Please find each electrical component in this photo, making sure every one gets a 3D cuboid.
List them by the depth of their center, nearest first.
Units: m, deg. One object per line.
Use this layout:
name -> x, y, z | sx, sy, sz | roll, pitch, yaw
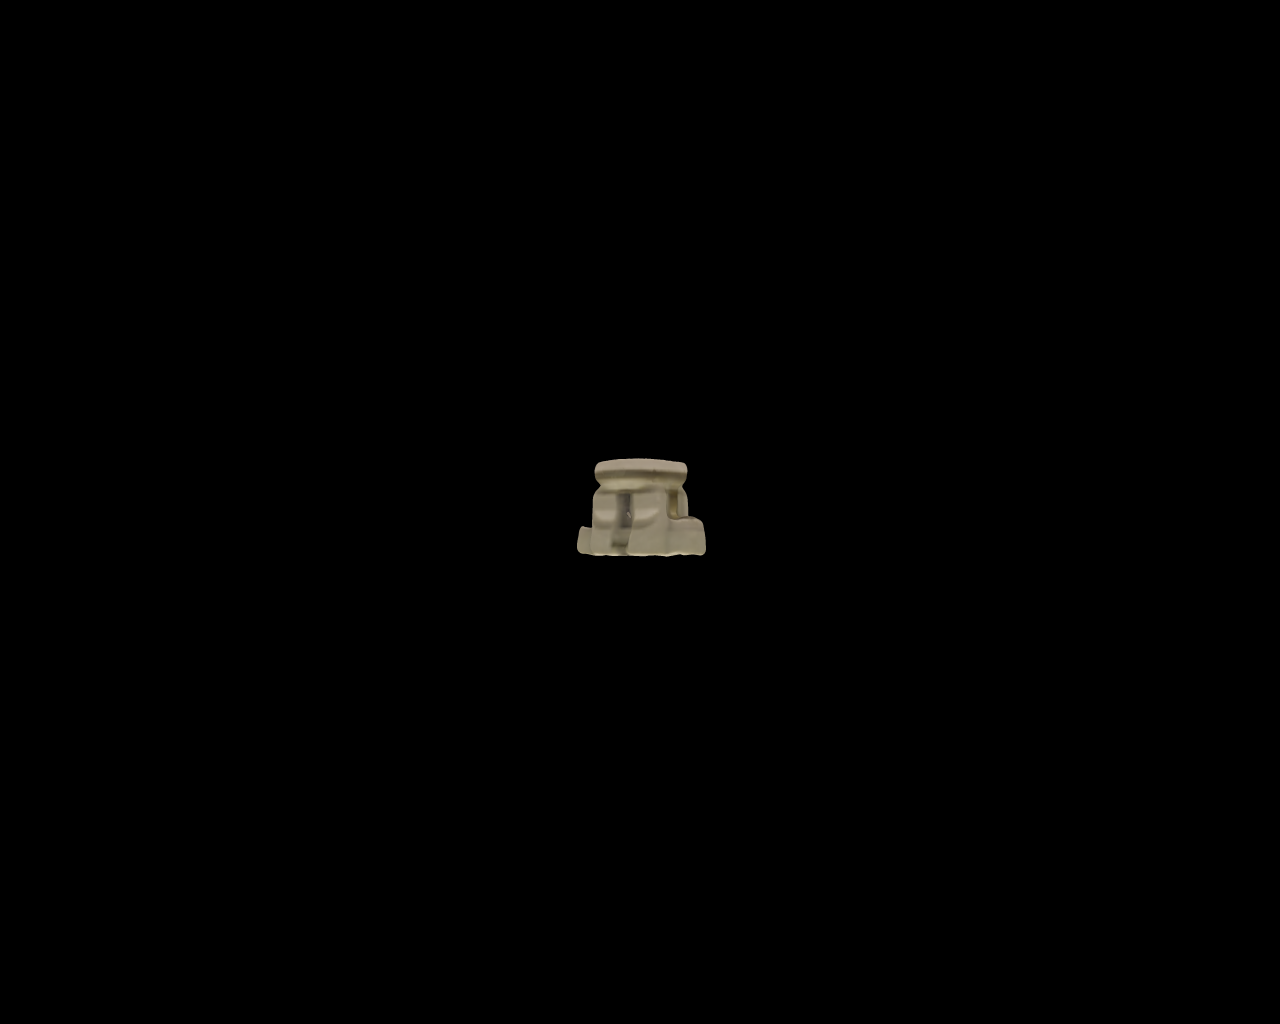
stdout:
electrical component -> 0.001, -0.003, 0.650 | 0.078, 0.057, 0.058 | -2, -4, 27
